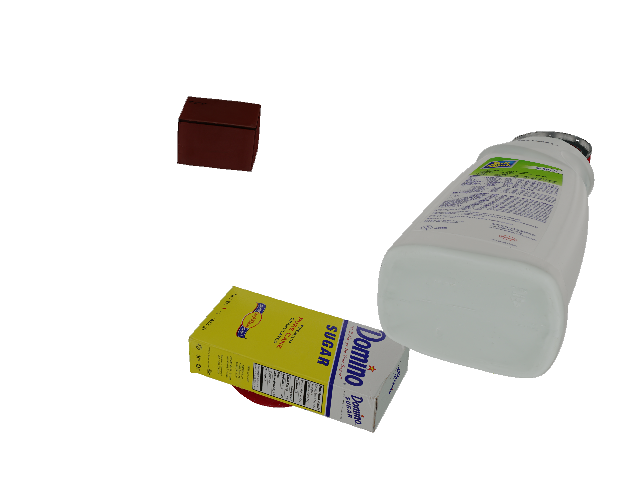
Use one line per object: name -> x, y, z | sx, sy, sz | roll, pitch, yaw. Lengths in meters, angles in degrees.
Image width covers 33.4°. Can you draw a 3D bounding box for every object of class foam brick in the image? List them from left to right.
foam brick -> -0.101, -0.107, 1.068 | 0.078, 0.051, 0.053 | 7, 34, 2

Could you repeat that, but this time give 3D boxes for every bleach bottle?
bleach bottle -> 0.122, -0.011, 0.644 | 0.103, 0.068, 0.250 | 12, 27, 21

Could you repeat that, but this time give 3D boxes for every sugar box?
sugar box -> -0.018, 0.101, 0.939 | 0.176, 0.048, 0.093 | 13, 34, 17

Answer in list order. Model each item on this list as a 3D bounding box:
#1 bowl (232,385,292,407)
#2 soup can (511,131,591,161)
bowl -> -0.051, 0.154, 1.291 | 0.162, 0.055, 0.162 | 3, 25, -2
soup can -> 0.194, -0.034, 0.918 | 0.068, 0.102, 0.068 | -1, 27, 0
